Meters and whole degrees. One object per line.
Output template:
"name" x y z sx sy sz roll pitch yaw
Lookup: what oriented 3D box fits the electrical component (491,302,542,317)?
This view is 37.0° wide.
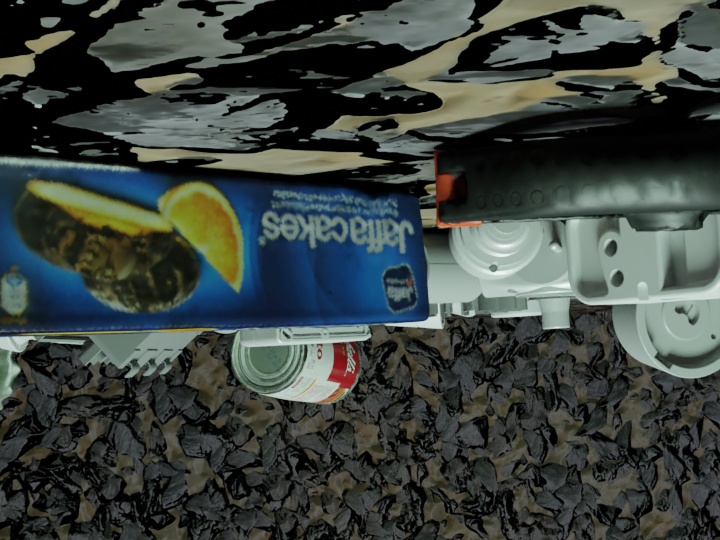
"electrical component" 0.134 0.015 0.904 0.055 0.047 0.055 -3 175 0

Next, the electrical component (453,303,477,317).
"electrical component" 0.071 0.018 0.910 0.055 0.045 0.045 1 174 -33

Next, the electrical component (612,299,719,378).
"electrical component" 0.269 0.036 0.925 0.108 0.108 0.060 -2 -178 -17

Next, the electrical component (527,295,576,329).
"electrical component" 0.125 0.007 0.697 0.043 0.062 0.043 -3 176 0

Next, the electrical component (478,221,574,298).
"electrical component" 0.102 -0.009 0.589 0.077 0.044 0.079 -5 175 17

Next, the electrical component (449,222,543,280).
"electrical component" 0.061 -0.018 0.473 0.040 0.040 0.078 -3 175 2

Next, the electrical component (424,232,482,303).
"electrical component" 0.057 -0.001 0.664 0.081 0.043 0.043 0 174 -40

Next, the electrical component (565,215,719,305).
"electrical component" 0.156 -0.012 0.526 0.059 0.053 0.095 0 175 -36

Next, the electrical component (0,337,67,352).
"electrical component" -0.197 0.021 0.672 0.057 0.058 0.078 -6 176 -1

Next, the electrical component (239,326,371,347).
"electrical component" -0.048 0.022 0.770 0.096 0.061 0.061 0 174 -38

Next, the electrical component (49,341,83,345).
"electrical component" -0.204 0.028 0.785 0.047 0.055 0.055 -1 176 14

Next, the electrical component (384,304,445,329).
"electrical component" 0.042 0.019 0.851 0.047 0.055 0.055 -1 176 10

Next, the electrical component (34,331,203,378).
"electrical component" -0.125 0.021 0.603 0.079 0.063 0.121 -44 175 -1

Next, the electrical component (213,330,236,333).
"electrical component" -0.111 0.027 0.905 0.066 0.048 0.055 -3 -177 0
